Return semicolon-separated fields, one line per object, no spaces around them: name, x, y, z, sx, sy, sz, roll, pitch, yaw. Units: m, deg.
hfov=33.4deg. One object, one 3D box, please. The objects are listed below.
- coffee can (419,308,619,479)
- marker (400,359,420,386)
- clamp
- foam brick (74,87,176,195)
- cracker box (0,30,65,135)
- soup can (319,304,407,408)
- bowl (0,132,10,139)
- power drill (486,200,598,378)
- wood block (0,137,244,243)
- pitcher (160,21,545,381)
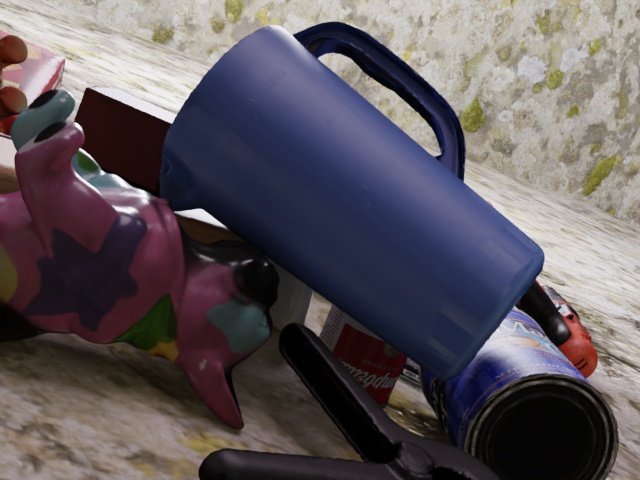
coffee can;0.133;0.114;0.745;0.102;0.103;0.140;20;12;-12
marker;0.108;0.123;0.867;0.121;0.020;0.020;27;12;15
clamp;0.038;0.136;0.593;0.210;0.036;0.164;33;27;8
foam brick;-0.132;-0.071;0.761;0.078;0.051;0.053;24;11;12
cracker box;-0.370;-0.164;1.027;0.213;0.072;0.164;22;29;-9
soup can;0.039;0.064;0.794;0.068;0.102;0.068;22;11;-5
bowl;-0.252;-0.041;0.831;0.162;0.055;0.162;22;11;-5
power drill;0.219;0.047;1.147;0.187;0.057;0.184;48;11;-17
wood block;-0.156;0.001;0.743;0.205;0.090;0.091;16;12;-29
pitcher;0.029;-0.029;0.706;0.243;0.149;0.144;38;26;10
